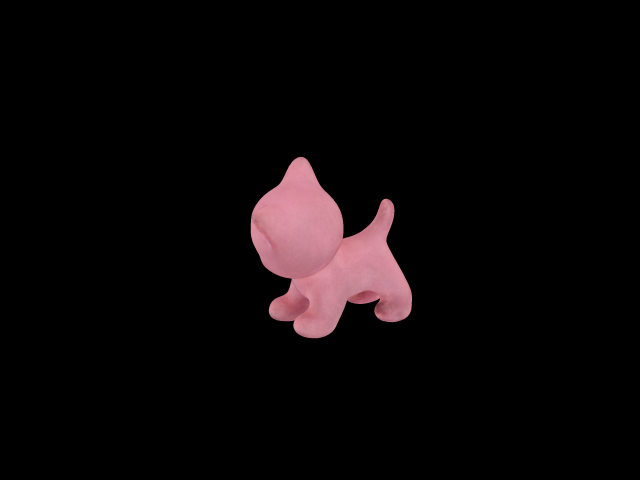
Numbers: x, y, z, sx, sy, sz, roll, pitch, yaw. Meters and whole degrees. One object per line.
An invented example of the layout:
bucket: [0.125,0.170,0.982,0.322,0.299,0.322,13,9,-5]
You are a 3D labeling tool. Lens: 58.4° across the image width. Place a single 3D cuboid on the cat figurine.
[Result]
cat figurine: [0.004,0.001,0.400,0.128,0.118,0.067,-8,16,-31]
